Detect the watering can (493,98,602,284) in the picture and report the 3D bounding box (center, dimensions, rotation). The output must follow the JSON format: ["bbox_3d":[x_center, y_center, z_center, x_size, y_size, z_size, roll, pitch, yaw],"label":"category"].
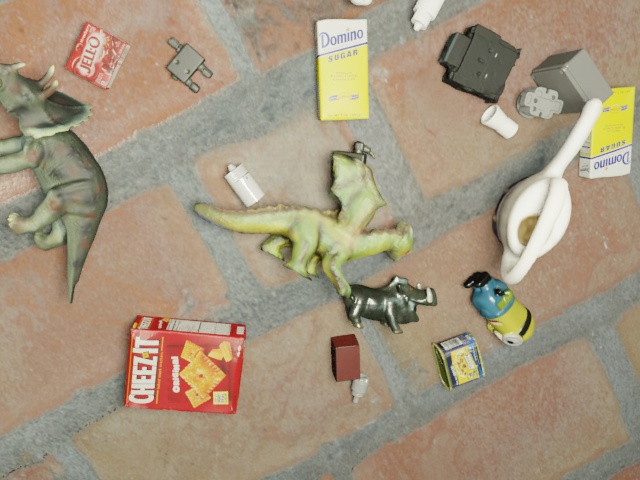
[{"bbox_3d":[0.413,-0.083,0.956,0.104,0.225,0.345,23,99,5],"label":"watering can"}]

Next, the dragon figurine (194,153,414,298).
[{"bbox_3d":[0.003,-0.048,0.952,0.408,0.123,0.242,30,94,-17],"label":"dragon figurine"}]

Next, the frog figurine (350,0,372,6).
[{"bbox_3d":[0.073,-0.492,0.876,0.137,0.123,0.160,10,89,-30],"label":"frog figurine"}]
